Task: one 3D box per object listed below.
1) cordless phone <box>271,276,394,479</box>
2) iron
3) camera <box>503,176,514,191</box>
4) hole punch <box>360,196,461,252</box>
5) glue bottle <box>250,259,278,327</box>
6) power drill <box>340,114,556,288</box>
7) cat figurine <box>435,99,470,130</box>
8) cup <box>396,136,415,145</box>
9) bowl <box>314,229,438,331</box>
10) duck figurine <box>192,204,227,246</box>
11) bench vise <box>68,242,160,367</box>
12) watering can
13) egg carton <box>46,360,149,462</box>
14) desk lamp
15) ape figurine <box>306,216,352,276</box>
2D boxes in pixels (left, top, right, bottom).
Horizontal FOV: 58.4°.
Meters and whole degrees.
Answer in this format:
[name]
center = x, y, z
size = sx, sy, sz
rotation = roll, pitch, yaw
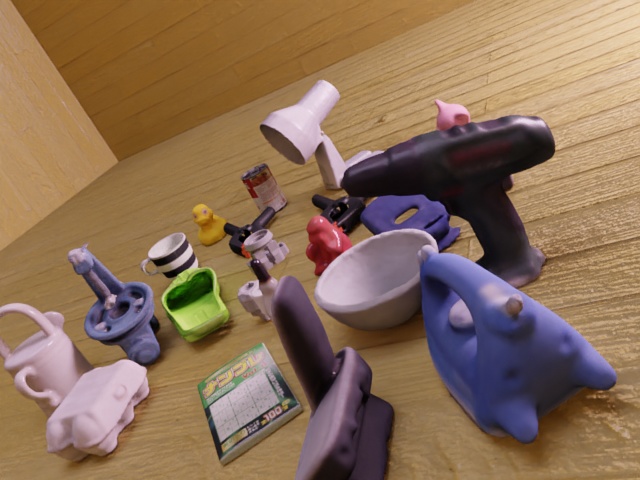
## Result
[cordless phone]
center = -0.011, 0.137, 0.524
size = 0.094, 0.185, 0.147
rotation = -21, 24, 18
[iron]
center = 0.144, 0.068, 0.549
size = 0.119, 0.142, 0.257
rotation = -31, 23, -6
[camera]
center = 0.212, -0.115, 0.913
size = 0.137, 0.101, 0.143
rotation = -29, 23, -1
[hole punch]
center = 0.129, -0.024, 0.826
size = 0.109, 0.091, 0.100
rotation = -35, 23, -14
[glue bottle]
center = -0.035, 0.093, 0.660
size = 0.037, 0.173, 0.078
rotation = -31, 23, -6
[power drill]
center = 0.165, -0.035, 0.656
size = 0.229, 0.209, 0.075
rotation = -25, 23, 8
[cat figurine]
center = 0.245, -0.215, 1.065
size = 0.067, 0.118, 0.127
rotation = -25, 23, 10
[cup]
center = 0.160, -0.119, 0.989
size = 0.091, 0.095, 0.118
rotation = -8, 30, 40
[bowl]
center = 0.081, 0.061, 0.723
size = 0.167, 0.075, 0.167
rotation = -24, 23, 11
[duck figurine]
center = -0.262, -0.045, 1.331
size = 0.077, 0.086, 0.104
rotation = -26, 23, 6
[bench vise]
center = -0.359, 0.099, 0.960
size = 0.122, 0.220, 0.206
rotation = -41, 26, -28
[watering can]
center = -0.455, 0.182, 0.929
size = 0.101, 0.194, 0.172
rotation = -35, 23, -15
[egg carton]
center = -0.309, 0.237, 0.807
size = 0.107, 0.069, 0.150
rotation = -19, 24, 21
[desk lamp]
center = 0.003, -0.213, 1.215
size = 0.203, 0.214, 0.117
rotation = -37, 24, -19
[ape figurine]
center = 0.008, 0.003, 0.908
size = 0.076, 0.092, 0.077
rotation = -35, 23, -15
